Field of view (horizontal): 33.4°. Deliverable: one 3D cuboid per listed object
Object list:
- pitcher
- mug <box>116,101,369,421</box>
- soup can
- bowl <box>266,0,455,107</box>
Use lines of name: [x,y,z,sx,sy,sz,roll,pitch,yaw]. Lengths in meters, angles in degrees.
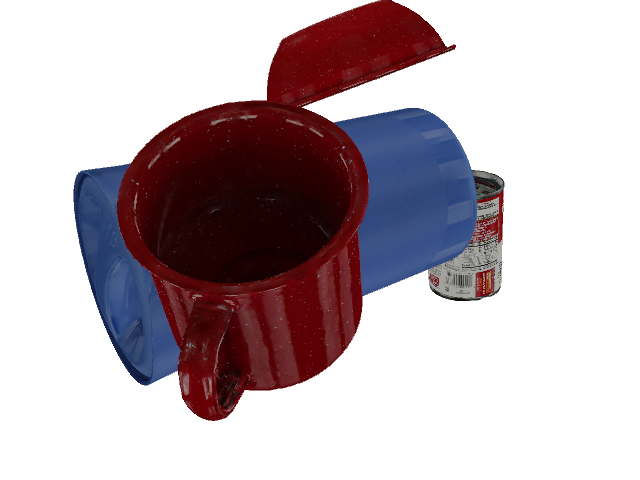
pitcher: [-0.030,-0.006,0.691,0.242,0.145,0.149,-17,41,-24]
mug: [-0.028,0.016,0.413,0.093,0.117,0.081,7,-37,11]
soup can: [0.131,-0.004,0.960,0.068,0.102,0.068,-3,23,1]
bowl: [0.021,-0.146,0.835,0.162,0.055,0.162,-21,7,2]
